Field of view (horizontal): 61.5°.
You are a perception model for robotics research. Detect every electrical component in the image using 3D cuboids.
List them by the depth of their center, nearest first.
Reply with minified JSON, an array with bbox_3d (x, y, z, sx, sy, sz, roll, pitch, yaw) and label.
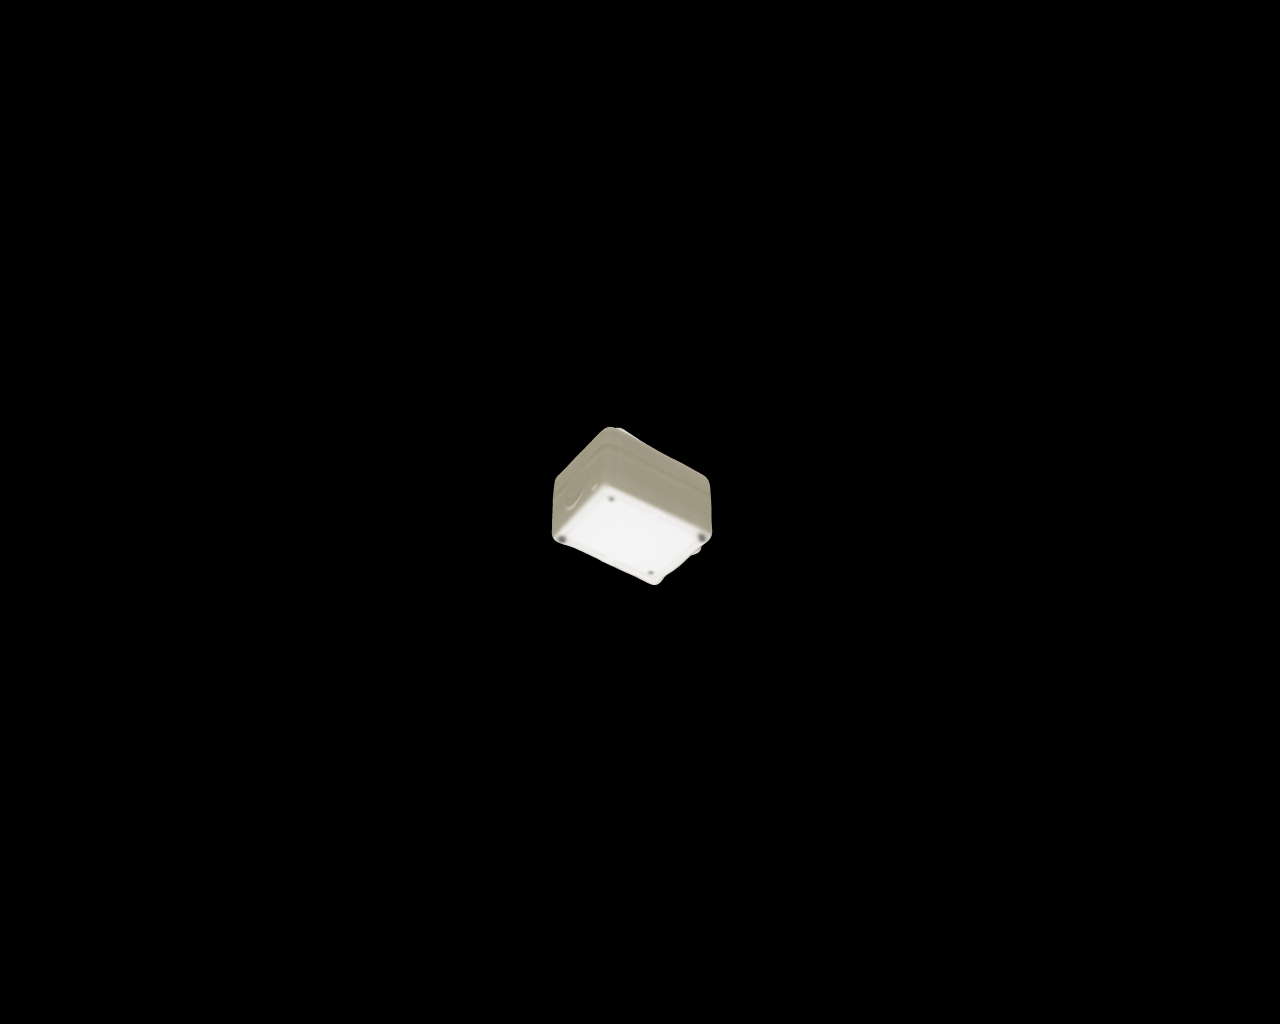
[{"bbox_3d":[0.001,-0.003,0.650,0.096,0.061,0.061,26,-49,-25],"label":"electrical component"}]
